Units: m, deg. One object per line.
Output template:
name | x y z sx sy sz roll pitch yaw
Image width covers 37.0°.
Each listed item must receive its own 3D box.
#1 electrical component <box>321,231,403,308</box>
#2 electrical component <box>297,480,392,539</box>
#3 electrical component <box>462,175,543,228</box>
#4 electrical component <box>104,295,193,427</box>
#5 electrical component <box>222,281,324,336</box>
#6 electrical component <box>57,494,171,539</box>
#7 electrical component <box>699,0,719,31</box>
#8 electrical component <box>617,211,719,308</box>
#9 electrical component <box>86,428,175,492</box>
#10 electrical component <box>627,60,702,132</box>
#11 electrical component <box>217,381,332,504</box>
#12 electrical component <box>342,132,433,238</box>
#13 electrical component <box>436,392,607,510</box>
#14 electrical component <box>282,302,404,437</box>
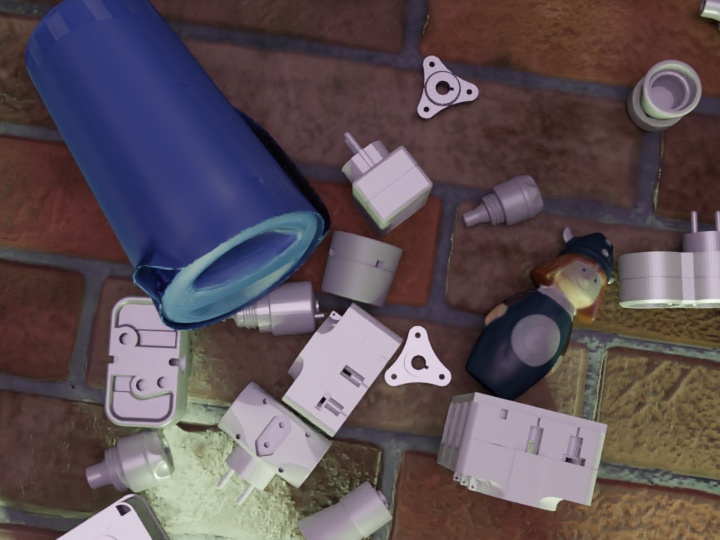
electrical component | 0.000 0.000 0.824 0.055 0.055 0.047 16 87 1
electrical component | -0.009 0.189 0.809 0.065 0.044 0.044 -34 85 -9
electrical component | 0.110 -0.049 0.840 0.061 0.035 0.035 -22 84 -1
electrical component | -0.158 0.069 0.811 0.054 0.059 0.095 2 83 0
electrical component | -0.067 0.031 0.826 0.078 0.040 0.040 -5 83 -1
electrical component | -0.194 0.226 0.794 0.113 0.057 0.078 -32 85 -4
electrical component | 0.303 -0.205 0.855 0.062 0.043 0.043 11 83 1
electrical component | 0.268 -0.009 0.828 0.138 0.052 0.073 0 83 -1
electrical component | -0.174 0.147 0.810 0.062 0.043 0.043 -19 84 -2
electrical component | 0.236 -0.135 0.840 0.045 0.055 0.045 0 83 -1
electrical component | -0.075 0.139 0.812 0.077 0.043 0.079 37 84 3
electrical component | 0.012 -0.073 0.817 0.047 0.083 0.075 -37 85 -4
electrical component | 0.108 0.128 0.761 0.089 0.150 0.061 14 82 1
electrical component | -0.017 0.073 0.816 0.056 0.050 0.089 36 84 3
